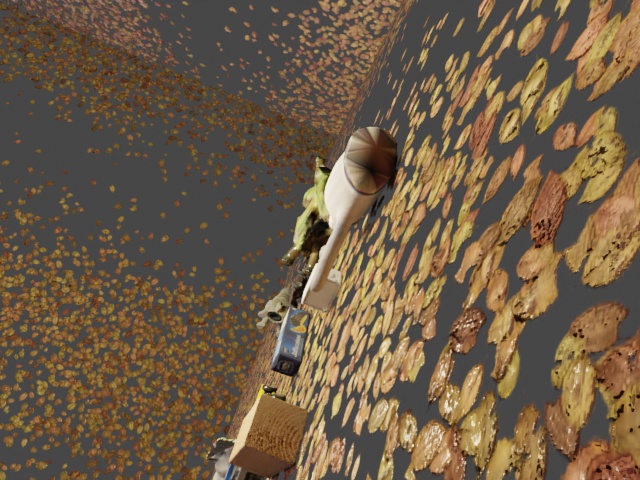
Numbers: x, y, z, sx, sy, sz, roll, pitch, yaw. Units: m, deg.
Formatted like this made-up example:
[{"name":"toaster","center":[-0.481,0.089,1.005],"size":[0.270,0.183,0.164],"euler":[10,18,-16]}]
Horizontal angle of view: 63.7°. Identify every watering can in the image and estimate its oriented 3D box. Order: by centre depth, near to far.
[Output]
[{"name":"watering can","center":[0.061,-0.079,1.014],"size":[0.220,0.104,0.355],"euler":[123,165,-60]}]

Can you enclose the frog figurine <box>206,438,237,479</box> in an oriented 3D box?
[{"name":"frog figurine","center":[-0.271,0.691,1.553],"size":[0.138,0.123,0.158],"euler":[-158,53,-78]}]

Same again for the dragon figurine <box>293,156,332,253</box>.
[{"name":"dragon figurine","center":[0.004,-0.067,1.323],"size":[0.238,0.122,0.419],"euler":[-61,15,26]}]
